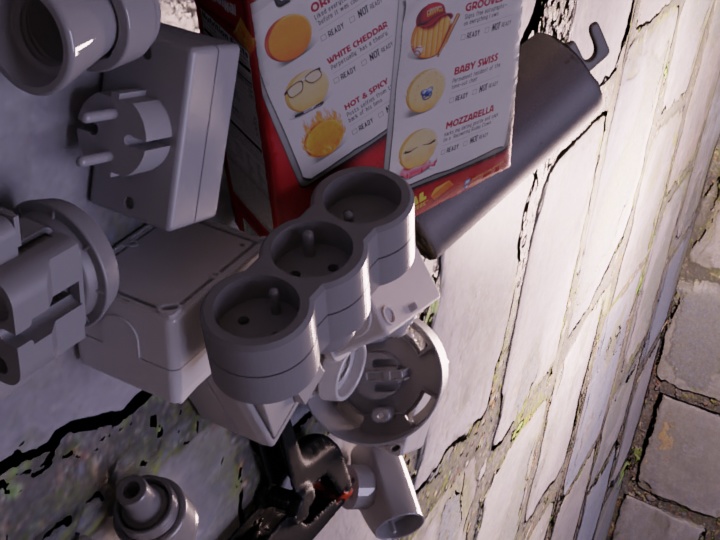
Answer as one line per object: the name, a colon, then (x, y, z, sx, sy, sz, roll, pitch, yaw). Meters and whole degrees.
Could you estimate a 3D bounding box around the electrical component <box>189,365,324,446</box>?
electrical component: (-0.063, 0.059, 0.634, 0.061, 0.061, 0.096, -60, 156, -25)

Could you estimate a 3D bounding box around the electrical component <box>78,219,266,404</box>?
electrical component: (-0.088, 0.015, 0.538, 0.096, 0.062, 0.061, -44, 146, -47)

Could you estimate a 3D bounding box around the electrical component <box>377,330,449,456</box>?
electrical component: (0.031, 0.095, 0.881, 0.061, 0.062, 0.096, 2, 106, -67)

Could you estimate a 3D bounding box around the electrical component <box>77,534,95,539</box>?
electrical component: (-0.125, 0.189, 0.561, 0.055, 0.089, 0.050, -51, 151, -39)

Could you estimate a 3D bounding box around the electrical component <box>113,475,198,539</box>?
electrical component: (-0.117, 0.134, 0.597, 0.043, 0.043, 0.062, -59, 154, -26)

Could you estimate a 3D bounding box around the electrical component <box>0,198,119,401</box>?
electrical component: (-0.135, 0.005, 0.430, 0.057, 0.058, 0.078, -39, 143, -47)

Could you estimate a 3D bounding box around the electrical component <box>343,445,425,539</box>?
electrical component: (0.007, 0.181, 0.898, 0.079, 0.077, 0.044, 6, 135, -30)

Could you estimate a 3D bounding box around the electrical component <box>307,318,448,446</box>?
electrical component: (0.014, 0.076, 0.786, 0.064, 0.099, 0.099, -7, 115, -72)

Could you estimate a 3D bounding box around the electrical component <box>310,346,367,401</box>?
electrical component: (-0.029, 0.059, 0.720, 0.048, 0.055, 0.066, -27, 132, -60)

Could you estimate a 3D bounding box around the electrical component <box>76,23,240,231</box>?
electrical component: (-0.098, -0.062, 0.472, 0.076, 0.047, 0.083, -27, 132, -60)

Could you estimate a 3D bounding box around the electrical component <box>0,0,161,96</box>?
electrical component: (-0.110, -0.096, 0.417, 0.055, 0.045, 0.045, -41, 144, -51)

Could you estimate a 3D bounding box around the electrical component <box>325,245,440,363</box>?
electrical component: (0.000, 0.000, 0.690, 0.100, 0.048, 0.099, -30, 94, -58)

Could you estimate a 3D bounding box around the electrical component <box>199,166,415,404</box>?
electrical component: (-0.021, 0.016, 0.531, 0.138, 0.052, 0.073, -48, 149, -36)
